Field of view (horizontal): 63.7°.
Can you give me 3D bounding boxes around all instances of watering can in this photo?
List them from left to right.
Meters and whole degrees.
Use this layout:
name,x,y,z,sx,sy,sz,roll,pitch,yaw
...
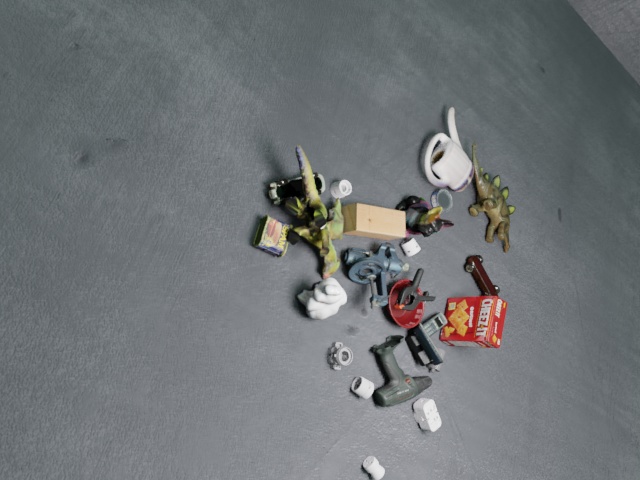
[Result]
name,x,y,z,sx,sy,sz,roll,pitch,yaw
watering can,0.505,-0.330,1.966,0.222,0.103,0.354,40,61,-23

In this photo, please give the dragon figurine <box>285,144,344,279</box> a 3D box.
name,x,y,z,sx,sy,sz,roll,pitch,yaw
dragon figurine,0.005,-0.078,1.553,0.244,0.122,0.409,-10,98,-67

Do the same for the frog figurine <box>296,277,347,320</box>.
name,x,y,z,sx,sy,sz,roll,pitch,yaw
frog figurine,0.023,0.170,1.495,0.137,0.158,0.123,0,83,-35
